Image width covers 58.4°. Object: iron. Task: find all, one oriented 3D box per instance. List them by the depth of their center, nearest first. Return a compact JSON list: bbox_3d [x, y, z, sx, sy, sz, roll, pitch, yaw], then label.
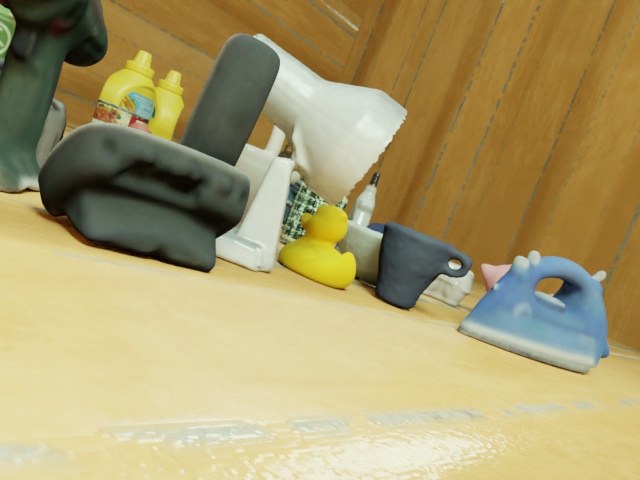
[{"bbox_3d":[0.292,0.081,0.753,0.259,0.141,0.118,19,5,-36],"label":"iron"}]

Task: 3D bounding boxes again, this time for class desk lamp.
[{"bbox_3d":[-0.042,-0.079,0.570,0.203,0.213,0.118,21,4,-7],"label":"desk lamp"}]

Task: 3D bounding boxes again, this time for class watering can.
[{"bbox_3d":[-0.097,-0.104,0.770,0.100,0.194,0.173,23,4,17],"label":"watering can"}]

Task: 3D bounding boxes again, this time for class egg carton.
[{"bbox_3d":[0.221,0.071,1.043,0.107,0.069,0.150,22,4,5],"label":"egg carton"}]

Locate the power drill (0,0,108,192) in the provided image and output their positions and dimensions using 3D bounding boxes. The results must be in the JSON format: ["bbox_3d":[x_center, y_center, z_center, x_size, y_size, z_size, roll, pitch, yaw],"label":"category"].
[{"bbox_3d":[-0.240,-0.148,0.468,0.076,0.208,0.229,21,4,-10],"label":"power drill"}]

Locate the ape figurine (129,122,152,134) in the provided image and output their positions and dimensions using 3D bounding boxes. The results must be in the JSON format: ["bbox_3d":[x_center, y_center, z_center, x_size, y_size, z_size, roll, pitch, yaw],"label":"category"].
[{"bbox_3d":[-0.231,-0.098,0.703,0.077,0.092,0.076,24,5,35],"label":"ape figurine"}]

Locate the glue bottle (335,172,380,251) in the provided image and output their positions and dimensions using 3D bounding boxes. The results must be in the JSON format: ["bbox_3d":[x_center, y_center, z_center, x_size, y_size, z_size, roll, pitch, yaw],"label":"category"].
[{"bbox_3d":[0.075,-0.045,1.065,0.037,0.173,0.078,21,4,-10],"label":"glue bottle"}]

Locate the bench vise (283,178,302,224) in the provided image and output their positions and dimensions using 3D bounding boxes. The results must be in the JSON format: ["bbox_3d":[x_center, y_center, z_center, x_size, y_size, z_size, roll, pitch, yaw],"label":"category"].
[{"bbox_3d":[-0.057,-0.131,1.175,0.121,0.220,0.208,24,5,35],"label":"bench vise"}]

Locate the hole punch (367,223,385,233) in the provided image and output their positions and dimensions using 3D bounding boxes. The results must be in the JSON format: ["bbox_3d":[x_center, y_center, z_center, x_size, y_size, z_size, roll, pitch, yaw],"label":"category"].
[{"bbox_3d":[0.107,0.019,0.963,0.108,0.091,0.101,23,4,24],"label":"hole punch"}]

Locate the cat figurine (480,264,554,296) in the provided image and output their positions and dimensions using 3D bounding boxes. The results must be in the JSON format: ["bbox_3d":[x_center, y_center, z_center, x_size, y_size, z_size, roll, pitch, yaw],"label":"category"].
[{"bbox_3d":[0.316,0.090,0.932,0.127,0.118,0.067,25,5,38],"label":"cat figurine"}]

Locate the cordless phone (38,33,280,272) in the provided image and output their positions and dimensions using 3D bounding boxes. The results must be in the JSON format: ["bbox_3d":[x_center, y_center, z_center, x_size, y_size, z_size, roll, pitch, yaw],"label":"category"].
[{"bbox_3d":[-0.111,-0.082,0.436,0.093,0.185,0.148,25,5,41],"label":"cordless phone"}]

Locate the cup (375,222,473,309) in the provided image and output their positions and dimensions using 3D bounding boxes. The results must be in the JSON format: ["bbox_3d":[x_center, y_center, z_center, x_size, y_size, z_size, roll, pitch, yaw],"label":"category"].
[{"bbox_3d":[0.118,0.040,0.694,0.117,0.095,0.092,24,4,30],"label":"cup"}]

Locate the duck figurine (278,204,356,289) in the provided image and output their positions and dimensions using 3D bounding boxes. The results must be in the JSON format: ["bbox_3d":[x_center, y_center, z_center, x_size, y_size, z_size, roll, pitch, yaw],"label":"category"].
[{"bbox_3d":[0.006,0.002,0.664,0.078,0.086,0.104,18,5,-45],"label":"duck figurine"}]

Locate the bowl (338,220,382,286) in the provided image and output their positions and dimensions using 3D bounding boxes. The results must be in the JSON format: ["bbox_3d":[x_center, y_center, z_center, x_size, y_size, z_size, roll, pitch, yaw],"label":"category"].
[{"bbox_3d":[0.093,0.031,0.833,0.167,0.075,0.167,22,4,-1],"label":"bowl"}]

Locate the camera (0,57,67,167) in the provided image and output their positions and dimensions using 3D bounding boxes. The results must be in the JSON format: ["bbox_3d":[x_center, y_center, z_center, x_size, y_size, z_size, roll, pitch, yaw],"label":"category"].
[{"bbox_3d":[-0.327,-0.134,0.593,0.143,0.101,0.137,21,4,-6],"label":"camera"}]
